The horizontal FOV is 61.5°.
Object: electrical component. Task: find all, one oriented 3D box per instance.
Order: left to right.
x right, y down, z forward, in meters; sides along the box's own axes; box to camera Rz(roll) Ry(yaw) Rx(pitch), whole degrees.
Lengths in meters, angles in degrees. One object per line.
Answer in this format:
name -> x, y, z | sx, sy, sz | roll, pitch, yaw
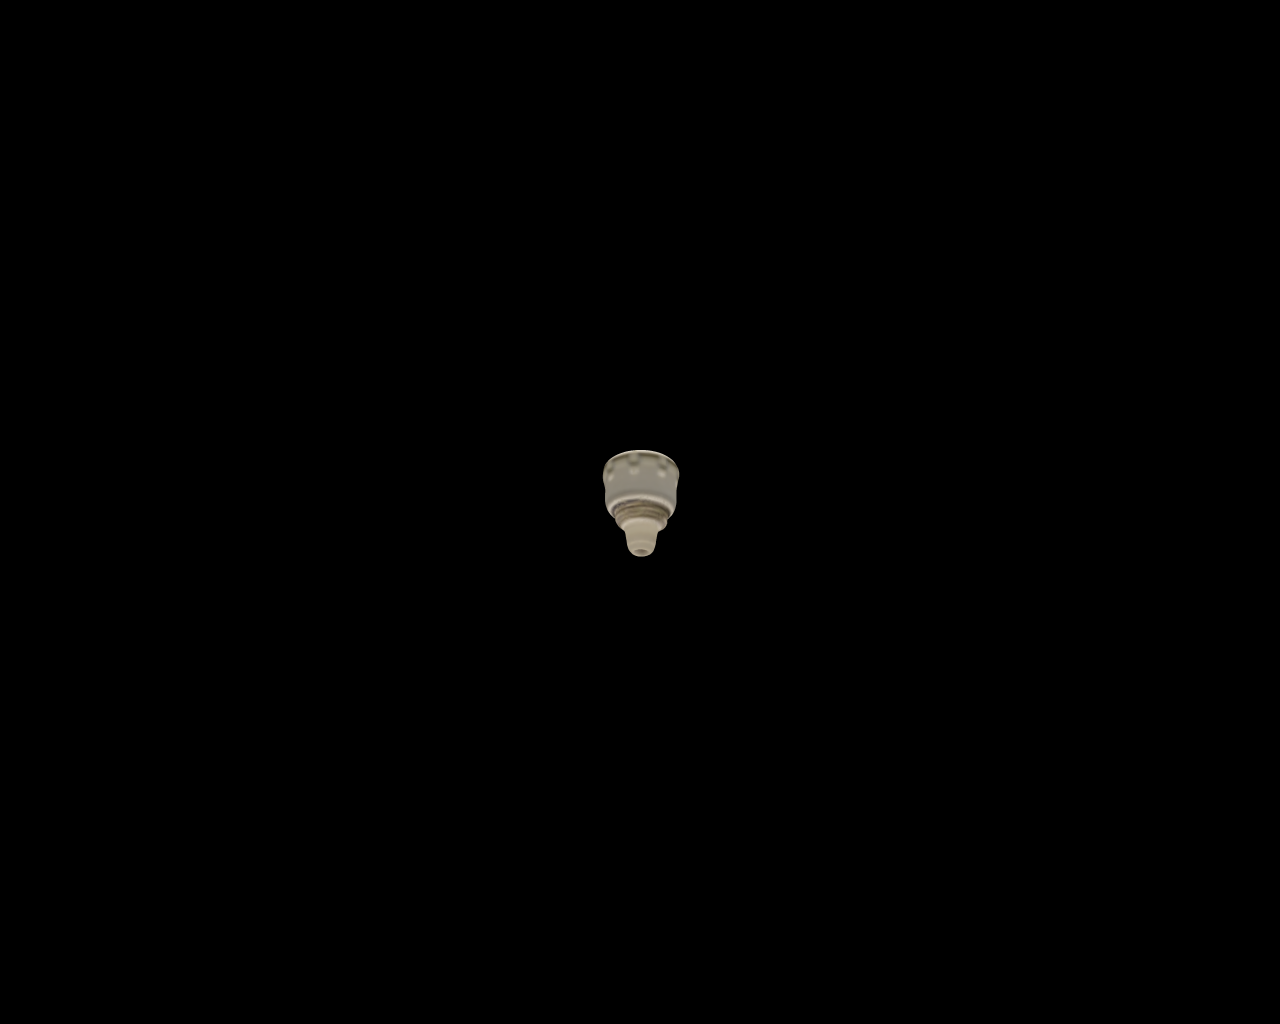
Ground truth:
electrical component -> 0.001, -0.003, 0.650 | 0.048, 0.062, 0.048 | 0, -26, 0
